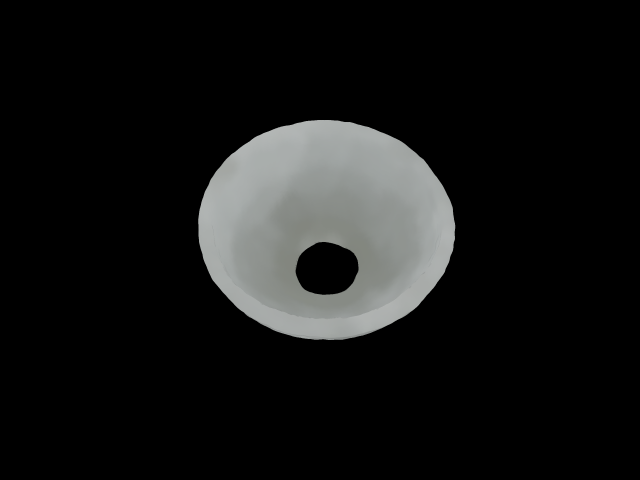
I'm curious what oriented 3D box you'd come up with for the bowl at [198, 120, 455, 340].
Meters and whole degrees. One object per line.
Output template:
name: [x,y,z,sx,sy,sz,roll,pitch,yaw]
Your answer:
bowl: [0.004,0.001,0.400,0.167,0.075,0.167,0,59,0]
